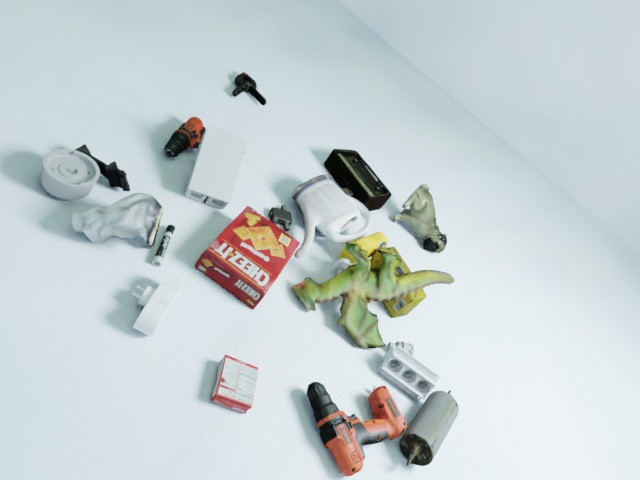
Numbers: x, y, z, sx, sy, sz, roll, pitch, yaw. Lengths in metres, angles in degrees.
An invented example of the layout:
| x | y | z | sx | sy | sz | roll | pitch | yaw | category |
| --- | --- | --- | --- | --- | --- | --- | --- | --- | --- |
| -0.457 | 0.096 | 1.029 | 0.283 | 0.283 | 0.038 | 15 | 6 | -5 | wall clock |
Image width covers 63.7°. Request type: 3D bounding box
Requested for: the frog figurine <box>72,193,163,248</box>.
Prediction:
| x | y | z | sx | sy | sz | roll | pitch | yaw | category |
| --- | --- | --- | --- | --- | --- | --- | --- | --- | --- |
| -0.405 | -0.047 | 1.037 | 0.159 | 0.122 | 0.138 | 17 | 7 | -14 | frog figurine |

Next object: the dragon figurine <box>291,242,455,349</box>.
| x | y | z | sx | sy | sz | roll | pitch | yaw | category |
| --- | --- | --- | --- | --- | --- | --- | --- | --- | --- |
| 0.134 | 0.144 | 1.261 | 0.409 | 0.121 | 0.245 | 17 | 77 | -10 | dragon figurine |

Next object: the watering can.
| x | y | z | sx | sy | sz | roll | pitch | yaw | category |
| --- | --- | --- | --- | --- | --- | --- | --- | --- | --- |
| 0.004 | -0.072 | 1.426 | 0.351 | 0.102 | 0.227 | -21 | 64 | -46 | watering can |
